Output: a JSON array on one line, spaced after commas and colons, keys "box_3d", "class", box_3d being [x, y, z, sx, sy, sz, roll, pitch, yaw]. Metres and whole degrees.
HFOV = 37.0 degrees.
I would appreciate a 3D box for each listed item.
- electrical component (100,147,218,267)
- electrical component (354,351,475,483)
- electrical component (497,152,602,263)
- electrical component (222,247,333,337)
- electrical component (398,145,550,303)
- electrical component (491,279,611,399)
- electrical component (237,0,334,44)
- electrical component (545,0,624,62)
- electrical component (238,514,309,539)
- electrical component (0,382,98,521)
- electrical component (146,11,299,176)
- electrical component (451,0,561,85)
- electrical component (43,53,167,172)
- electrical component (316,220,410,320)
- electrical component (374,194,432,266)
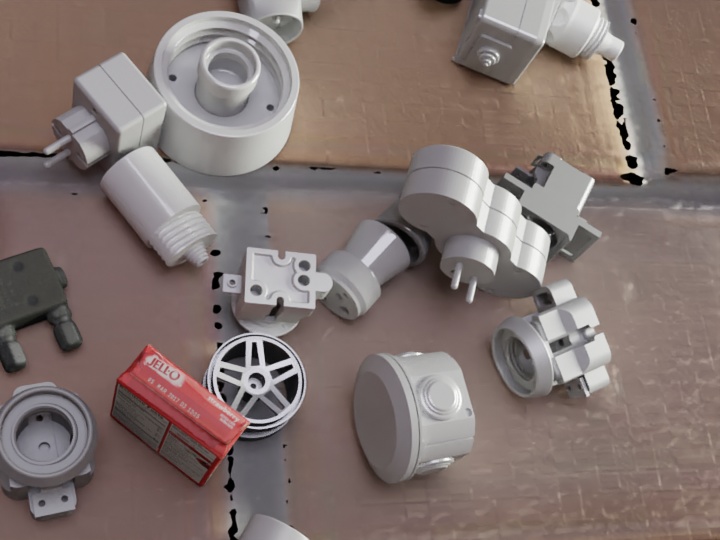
[{"box_3d": [-0.127, -0.036, 0.697, 0.043, 0.043, 0.081, -36, 82, -26], "class": "electrical component"}, {"box_3d": [0.032, 0.090, 0.673, 0.051, 0.080, 0.080, -6, 70, -25], "class": "electrical component"}, {"box_3d": [0.136, -0.047, 0.782, 0.081, 0.042, 0.063, 33, 61, -2], "class": "electrical component"}, {"box_3d": [-0.056, 0.015, 0.690, 0.066, 0.055, 0.048, 6, 67, -14], "class": "electrical component"}, {"box_3d": [0.075, -0.015, 0.715, 0.138, 0.052, 0.073, 40, 55, -41], "class": "electrical component"}, {"box_3d": [0.127, 0.053, 0.728, 0.057, 0.058, 0.078, -20, 87, -23], "class": "electrical component"}, {"box_3d": [-0.053, -0.208, 0.791, 0.079, 0.044, 0.077, -6, 70, -20], "class": "electrical component"}, {"box_3d": [0.178, -0.187, 0.853, 0.062, 0.043, 0.043, 27, 63, -6], "class": "electrical component"}, {"box_3d": [-0.047, 0.195, 0.624, 0.079, 0.044, 0.077, 31, 63, -2], "class": "electrical component"}, {"box_3d": [-0.181, 0.099, 0.617, 0.058, 0.057, 0.078, -8, 71, -20], "class": "electrical component"}, {"box_3d": [-0.093, -0.126, 0.736, 0.108, 0.060, 0.108, 6, 67, -14], "class": "electrical component"}, {"box_3d": [0.115, -0.190, 0.824, 0.061, 0.061, 0.096, 21, 64, -7], "class": "electrical component"}, {"box_3d": [-0.172, -0.090, 0.694, 0.077, 0.065, 0.047, -37, 82, -26], "class": "electrical component"}, {"box_3d": [0.000, 0.000, 0.720, 0.045, 0.045, 0.055, 42, 63, 3], "class": "electrical component"}, {"box_3d": [0.040, -0.040, 0.752, 0.044, 0.044, 0.065, 35, 58, 0], "class": "electrical component"}]
